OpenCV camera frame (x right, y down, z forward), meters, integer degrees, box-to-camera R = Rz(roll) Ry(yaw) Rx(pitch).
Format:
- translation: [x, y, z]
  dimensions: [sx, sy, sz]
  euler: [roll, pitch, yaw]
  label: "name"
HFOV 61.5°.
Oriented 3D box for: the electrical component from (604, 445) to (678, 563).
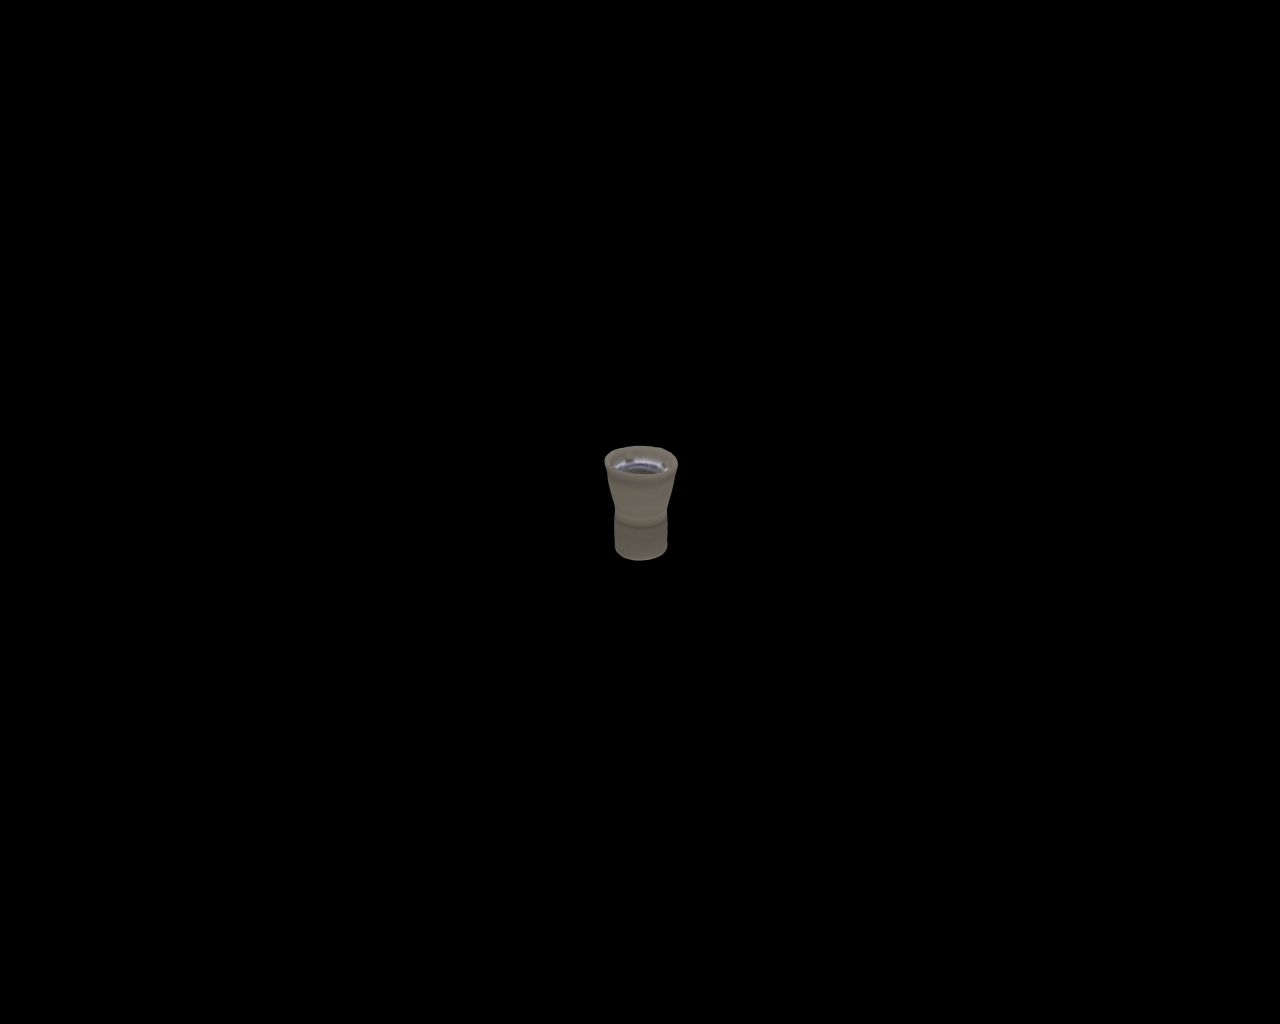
- translation: [0.001, -0.003, 0.650]
  dimensions: [0.044, 0.065, 0.044]
  euler: [0, 26, 0]
  label: "electrical component"
